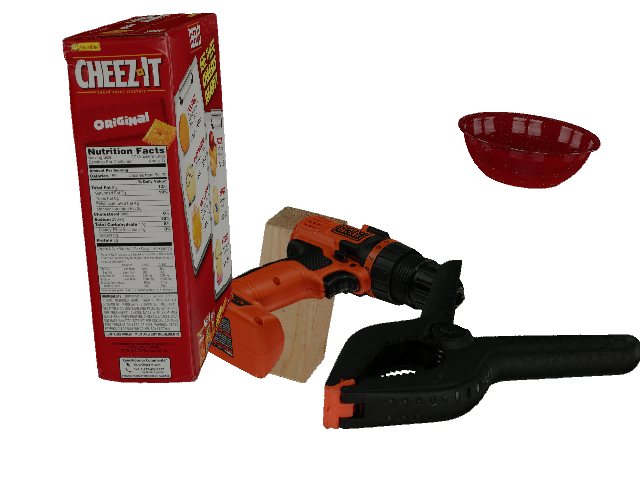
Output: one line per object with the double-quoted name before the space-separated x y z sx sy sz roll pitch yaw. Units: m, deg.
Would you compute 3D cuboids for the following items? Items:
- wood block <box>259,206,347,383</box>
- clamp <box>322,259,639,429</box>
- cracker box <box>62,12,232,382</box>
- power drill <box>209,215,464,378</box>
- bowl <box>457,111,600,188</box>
"wood block" -0.033 0.071 1.427 0.090 0.206 0.090 14 21 13
"clamp" 0.077 0.067 0.684 0.209 0.036 0.165 -15 28 -32
"cracker box" -0.107 -0.035 0.702 0.072 0.214 0.164 -2 16 5
"power drill" -0.002 0.045 0.871 0.187 0.057 0.185 -24 30 -38
"bowl" 0.234 -0.100 1.221 0.162 0.055 0.162 5 22 -2
